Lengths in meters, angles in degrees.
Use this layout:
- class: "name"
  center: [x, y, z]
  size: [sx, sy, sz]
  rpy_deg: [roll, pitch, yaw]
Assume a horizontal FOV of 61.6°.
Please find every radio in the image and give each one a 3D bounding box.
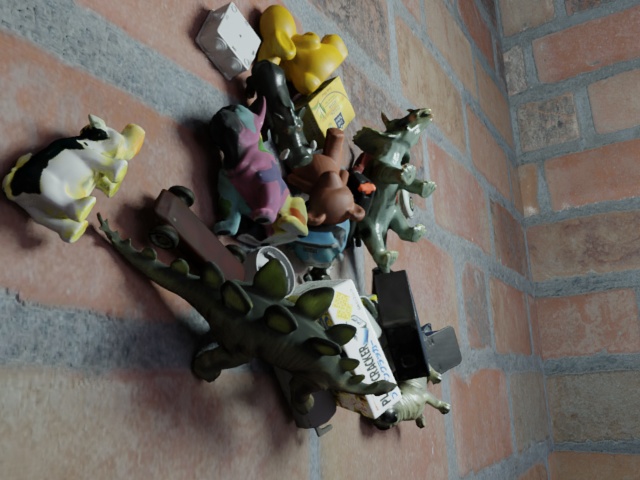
- class: "radio"
  center: [0.170, 0.181, 1.103]
  size: [0.131, 0.073, 0.229]
  rpy_deg: [-93, 166, -46]

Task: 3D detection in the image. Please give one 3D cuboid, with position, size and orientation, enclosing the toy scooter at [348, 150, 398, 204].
- class: "toy scooter"
  center: [0.123, -0.147, 1.254]
  size: [0.183, 0.075, 0.135]
  rpy_deg: [29, 58, -46]

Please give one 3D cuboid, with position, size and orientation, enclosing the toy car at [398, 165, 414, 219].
- class: "toy car"
  center: [0.179, -0.137, 1.339]
  size: [0.056, 0.074, 0.201]
  rpy_deg: [-25, 102, -61]

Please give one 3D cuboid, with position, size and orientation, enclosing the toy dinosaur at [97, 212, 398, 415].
- class: "toy dinosaur"
  center: [-0.087, 0.111, 0.722]
  size: [0.471, 0.198, 0.105]
  rpy_deg: [25, 41, -14]

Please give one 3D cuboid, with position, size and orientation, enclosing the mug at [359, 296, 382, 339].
- class: "mug"
  center: [0.059, 0.141, 0.992]
  size: [0.109, 0.081, 0.107]
  rpy_deg: [-40, 100, -31]

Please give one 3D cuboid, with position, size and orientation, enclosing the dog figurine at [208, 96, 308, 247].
- class: "dog figurine"
  center: [-0.101, -0.112, 0.856]
  size: [0.191, 0.109, 0.219]
  rpy_deg: [20, 60, -57]

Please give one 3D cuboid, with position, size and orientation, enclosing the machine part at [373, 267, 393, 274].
- class: "machine part"
  center: [0.145, 0.127, 1.237]
  size: [0.084, 0.039, 0.139]
  rpy_deg: [32, 56, -43]

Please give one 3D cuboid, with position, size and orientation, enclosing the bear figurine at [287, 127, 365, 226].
- class: "bear figurine"
  center: [0.006, -0.111, 0.960]
  size: [0.196, 0.120, 0.131]
  rpy_deg: [-112, -162, -61]

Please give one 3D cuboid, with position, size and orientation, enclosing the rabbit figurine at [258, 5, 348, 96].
- class: "rabbit figurine"
  center: [-0.057, -0.361, 1.024]
  size: [0.173, 0.122, 0.162]
  rpy_deg: [51, 47, -14]

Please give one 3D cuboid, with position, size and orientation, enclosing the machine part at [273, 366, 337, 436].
- class: "machine part"
  center: [-0.034, 0.218, 0.885]
  size: [0.079, 0.079, 0.243]
  rpy_deg: [-40, 116, -55]

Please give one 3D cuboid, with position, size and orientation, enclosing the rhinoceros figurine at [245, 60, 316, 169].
- class: "rhinoceros figurine"
  center: [-0.064, -0.212, 0.919]
  size: [0.073, 0.112, 0.190]
  rpy_deg: [-18, 85, -25]

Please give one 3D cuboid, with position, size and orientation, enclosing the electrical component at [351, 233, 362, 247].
- class: "electrical component"
  center: [0.072, -0.031, 1.183]
  size: [0.063, 0.021, 0.094]
  rpy_deg: [9, 74, -56]

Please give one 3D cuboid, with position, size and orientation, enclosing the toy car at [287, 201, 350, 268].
- class: "toy car"
  center: [-0.002, -0.003, 0.997]
  size: [0.162, 0.109, 0.102]
  rpy_deg: [-67, 164, -59]

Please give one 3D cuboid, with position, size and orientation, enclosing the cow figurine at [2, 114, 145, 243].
- class: "cow figurine"
  center: [-0.272, -0.086, 0.609]
  size: [0.098, 0.068, 0.167]
  rpy_deg: [31, 47, -12]

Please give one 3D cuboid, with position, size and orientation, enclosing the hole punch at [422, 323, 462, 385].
- class: "hole punch"
  center: [0.287, 0.282, 1.386]
  size: [0.116, 0.092, 0.142]
  rpy_deg: [-19, 101, -28]

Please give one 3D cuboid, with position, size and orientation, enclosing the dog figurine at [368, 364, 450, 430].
- class: "dog figurine"
  center: [0.168, 0.323, 1.170]
  size: [0.190, 0.121, 0.172]
  rpy_deg: [18, 30, -36]

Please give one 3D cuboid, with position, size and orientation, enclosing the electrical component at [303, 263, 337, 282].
- class: "electrical component"
  center: [0.012, 0.092, 1.027]
  size: [0.078, 0.045, 0.102]
  rpy_deg: [-51, 124, -53]

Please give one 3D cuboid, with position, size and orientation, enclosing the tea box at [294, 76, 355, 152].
- class: "tea box"
  center: [0.002, -0.257, 1.100]
  size: [0.098, 0.068, 0.170]
  rpy_deg: [62, 34, -24]

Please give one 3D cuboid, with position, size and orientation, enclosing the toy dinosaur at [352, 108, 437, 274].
- class: "toy dinosaur"
  center: [0.126, -0.080, 1.121]
  size: [0.131, 0.192, 0.404]
  rpy_deg: [-2, 118, -36]

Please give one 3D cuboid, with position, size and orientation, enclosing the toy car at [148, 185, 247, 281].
- class: "toy car"
  center: [-0.171, 0.010, 0.755]
  size: [0.202, 0.053, 0.089]
  rpy_deg: [52, 39, -43]
